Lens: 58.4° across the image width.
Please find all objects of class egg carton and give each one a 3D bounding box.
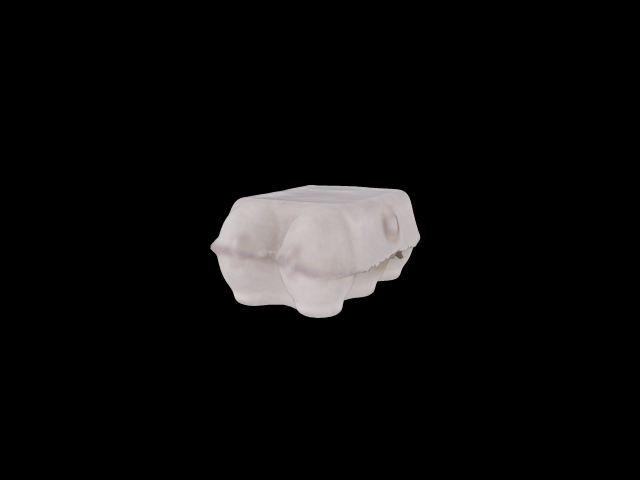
[{"bbox_3d":[0.004,0.001,0.400,0.107,0.069,0.151,6,13,27],"label":"egg carton"}]
